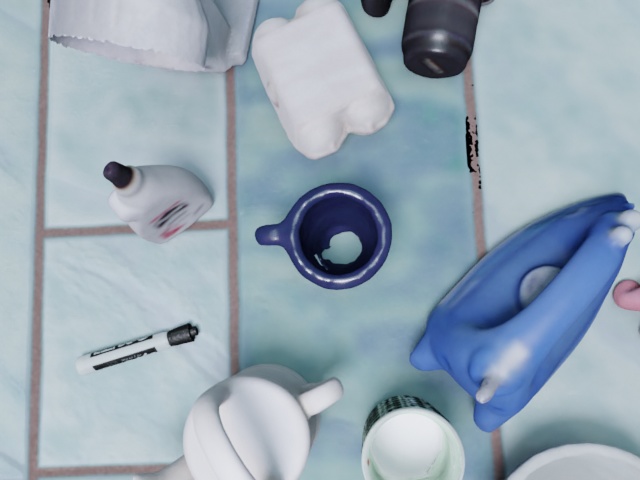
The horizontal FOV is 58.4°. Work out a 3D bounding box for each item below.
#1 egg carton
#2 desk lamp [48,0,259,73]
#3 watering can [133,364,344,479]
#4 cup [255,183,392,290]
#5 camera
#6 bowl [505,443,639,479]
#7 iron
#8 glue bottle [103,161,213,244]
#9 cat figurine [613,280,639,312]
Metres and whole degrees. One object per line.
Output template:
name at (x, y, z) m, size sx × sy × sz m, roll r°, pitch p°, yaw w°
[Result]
egg carton at (-0.001, -0.158, 0.558) m, size 0.107 × 0.069 × 0.150 m, roll -27°, pitch 81°, yaw 0°
desk lamp at (-0.134, -0.225, 0.503) m, size 0.118 × 0.213 × 0.203 m, roll 10°, pitch 83°, yaw 5°
watering can at (-0.061, 0.163, 0.456) m, size 0.101 × 0.194 × 0.173 m, roll 38°, pitch 86°, yaw 8°
cup at (0.005, 0.002, 0.523) m, size 0.117 × 0.095 × 0.092 m, roll -1°, pitch 82°, yaw 4°
camera at (0.103, -0.236, 0.546) m, size 0.143 × 0.101 × 0.137 m, roll 10°, pitch 83°, yaw 5°
bowl at (0.218, 0.251, 0.486) m, size 0.167 × 0.075 × 0.167 m, roll 0°, pitch 82°, yaw 4°
iron at (0.197, 0.041, 0.482) m, size 0.118 × 0.141 × 0.258 m, roll 42°, pitch 87°, yaw 8°
glue bottle at (-0.148, -0.039, 0.499) m, size 0.078 × 0.173 × 0.037 m, roll -42°, pitch 81°, yaw -2°
cat figurine at (0.334, 0.031, 0.486) m, size 0.128 × 0.118 × 0.067 m, roll -40°, pitch 81°, yaw -2°
